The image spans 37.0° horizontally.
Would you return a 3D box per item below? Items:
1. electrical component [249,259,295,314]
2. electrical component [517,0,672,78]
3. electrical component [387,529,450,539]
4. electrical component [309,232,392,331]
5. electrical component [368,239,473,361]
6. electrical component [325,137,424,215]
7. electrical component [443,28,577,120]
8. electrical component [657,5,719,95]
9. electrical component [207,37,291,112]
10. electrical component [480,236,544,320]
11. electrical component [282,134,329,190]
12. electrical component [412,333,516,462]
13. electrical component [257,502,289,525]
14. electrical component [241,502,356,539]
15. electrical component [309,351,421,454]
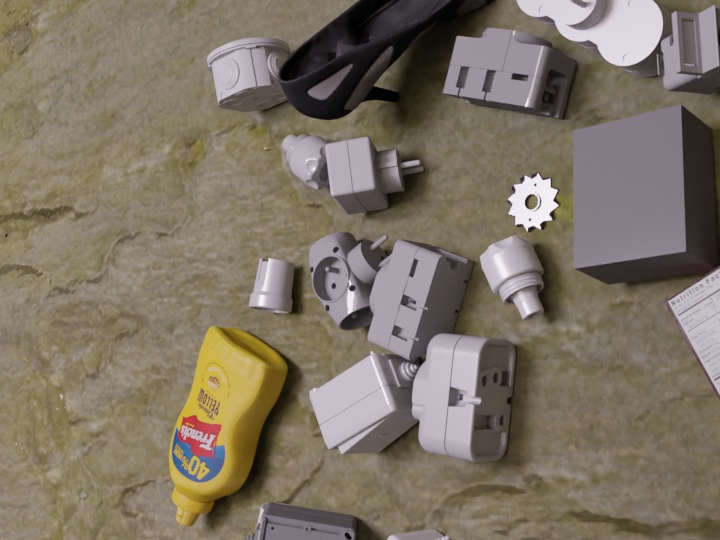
[{"bbox_3d":[-0.081,0.015,1.010,0.040,0.040,0.046,2,80,40],"label":"electrical component"},{"bbox_3d":[0.168,-0.195,0.800,0.138,0.074,0.052,42,111,36],"label":"electrical component"},{"bbox_3d":[0.045,0.248,0.857,0.061,0.062,0.096,31,104,39],"label":"electrical component"},{"bbox_3d":[0.000,0.000,0.938,0.079,0.044,0.077,-39,61,30],"label":"electrical component"},{"bbox_3d":[0.047,0.024,0.892,0.056,0.050,0.089,23,100,40],"label":"electrical component"},{"bbox_3d":[0.016,-0.083,0.927,0.077,0.065,0.047,-9,77,10],"label":"electrical component"},{"bbox_3d":[0.119,-0.157,0.852,0.089,0.050,0.055,18,96,40],"label":"electrical component"},{"bbox_3d":[0.241,-0.147,0.733,0.064,0.081,0.042,157,113,-68],"label":"electrical component"},{"bbox_3d":[-0.103,-0.186,1.027,0.080,0.080,0.051,-17,80,38],"label":"electrical component"},{"bbox_3d":[0.123,0.008,0.834,0.043,0.043,0.062,-36,65,32],"label":"electrical component"},{"bbox_3d":[-0.047,-0.104,0.992,0.062,0.043,0.043,39,109,38],"label":"electrical component"},{"bbox_3d":[0.081,0.099,0.851,0.059,0.054,0.095,4,87,41],"label":"electrical component"},{"bbox_3d":[-0.076,0.256,0.972,0.043,0.043,0.081,15,94,40],"label":"electrical component"},{"bbox_3d":[-0.054,0.238,0.922,0.096,0.061,0.061,9,91,0],"label":"electrical component"},{"bbox_3d":[0.016,0.110,0.899,0.096,0.062,0.061,-35,63,32],"label":"electrical component"}]
